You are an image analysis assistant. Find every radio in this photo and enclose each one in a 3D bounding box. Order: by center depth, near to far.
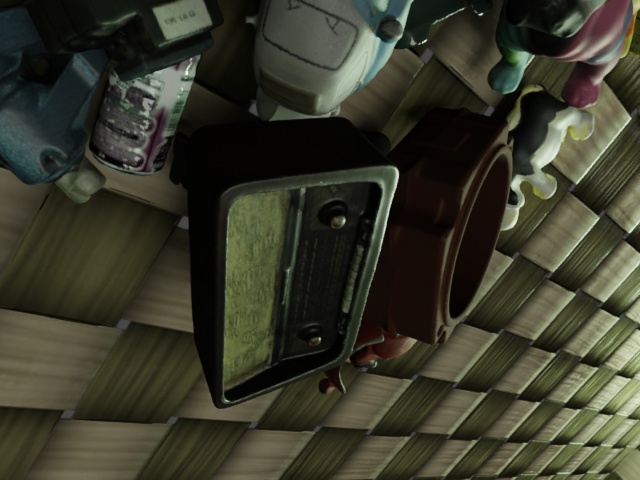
[{"bbox_3d":[-0.028,0.023,0.411,0.131,0.073,0.229,-13,137,-24],"label":"radio"}]

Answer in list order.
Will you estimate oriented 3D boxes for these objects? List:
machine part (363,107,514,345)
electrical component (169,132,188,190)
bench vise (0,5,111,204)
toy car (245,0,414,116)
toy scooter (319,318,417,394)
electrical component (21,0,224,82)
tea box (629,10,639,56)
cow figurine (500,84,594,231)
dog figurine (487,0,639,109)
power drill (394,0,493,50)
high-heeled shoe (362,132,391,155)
[{"bbox_3d":[0.122,-0.013,0.539,0.201,0.087,0.201,-47,146,-41],"label":"machine part"},{"bbox_3d":[-0.056,-0.060,0.451,0.119,0.075,0.047,-19,137,-45],"label":"electrical component"},{"bbox_3d":[-0.235,-0.065,0.273,0.240,0.129,0.223,-56,135,-30],"label":"bench vise"},{"bbox_3d":[-0.004,-0.139,0.362,0.103,0.109,0.161,-65,-178,-20],"label":"toy car"},{"bbox_3d":[0.048,0.135,0.676,0.184,0.075,0.135,-13,129,-21],"label":"toy scooter"},{"bbox_3d":[-0.111,-0.161,0.296,0.115,0.058,0.134,-40,118,-41],"label":"electrical component"},{"bbox_3d":[0.410,-0.272,0.578,0.170,0.098,0.068,-36,135,-1],"label":"tea box"},{"bbox_3d":[0.229,-0.090,0.622,0.098,0.068,0.167,15,111,-34],"label":"cow figurine"},{"bbox_3d":[0.204,-0.213,0.423,0.191,0.109,0.219,-59,156,-10],"label":"dog figurine"},{"bbox_3d":[0.075,-0.258,0.383,0.232,0.086,0.207,-30,139,-8],"label":"power drill"},{"bbox_3d":[-0.001,-0.002,0.563,0.145,0.086,0.248,-46,167,-41],"label":"high-heeled shoe"}]
